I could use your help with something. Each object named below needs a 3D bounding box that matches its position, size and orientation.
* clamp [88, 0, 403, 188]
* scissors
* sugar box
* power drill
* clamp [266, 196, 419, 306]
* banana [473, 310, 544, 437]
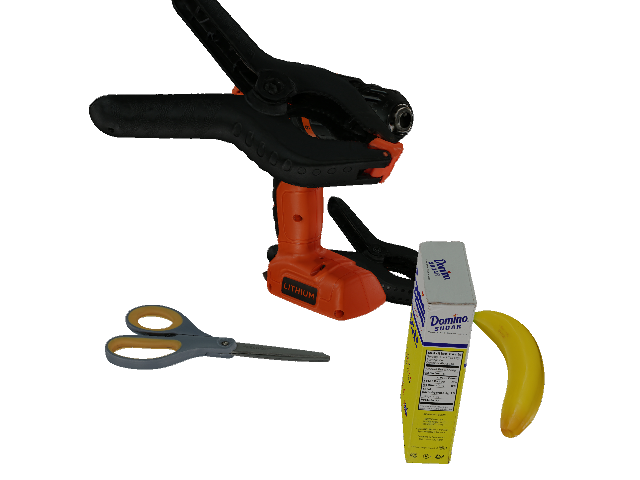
[{"bbox_3d":[-0.041,-0.072,0.602,0.171,0.120,0.039,31,-28,6],"label":"clamp"},{"bbox_3d":[-0.098,0.088,0.993,0.201,0.016,0.096,-2,32,-11],"label":"scissors"},{"bbox_3d":[0.098,0.097,0.916,0.048,0.176,0.093,0,32,0],"label":"sugar box"},{"bbox_3d":[0.006,-0.037,0.822,0.057,0.188,0.185,-18,23,-35],"label":"power drill"},{"bbox_3d":[0.052,0.027,1.234,0.210,0.036,0.164,30,37,22],"label":"clamp"},{"bbox_3d":[0.199,0.130,1.118,0.069,0.037,0.198,-23,32,6],"label":"banana"}]
